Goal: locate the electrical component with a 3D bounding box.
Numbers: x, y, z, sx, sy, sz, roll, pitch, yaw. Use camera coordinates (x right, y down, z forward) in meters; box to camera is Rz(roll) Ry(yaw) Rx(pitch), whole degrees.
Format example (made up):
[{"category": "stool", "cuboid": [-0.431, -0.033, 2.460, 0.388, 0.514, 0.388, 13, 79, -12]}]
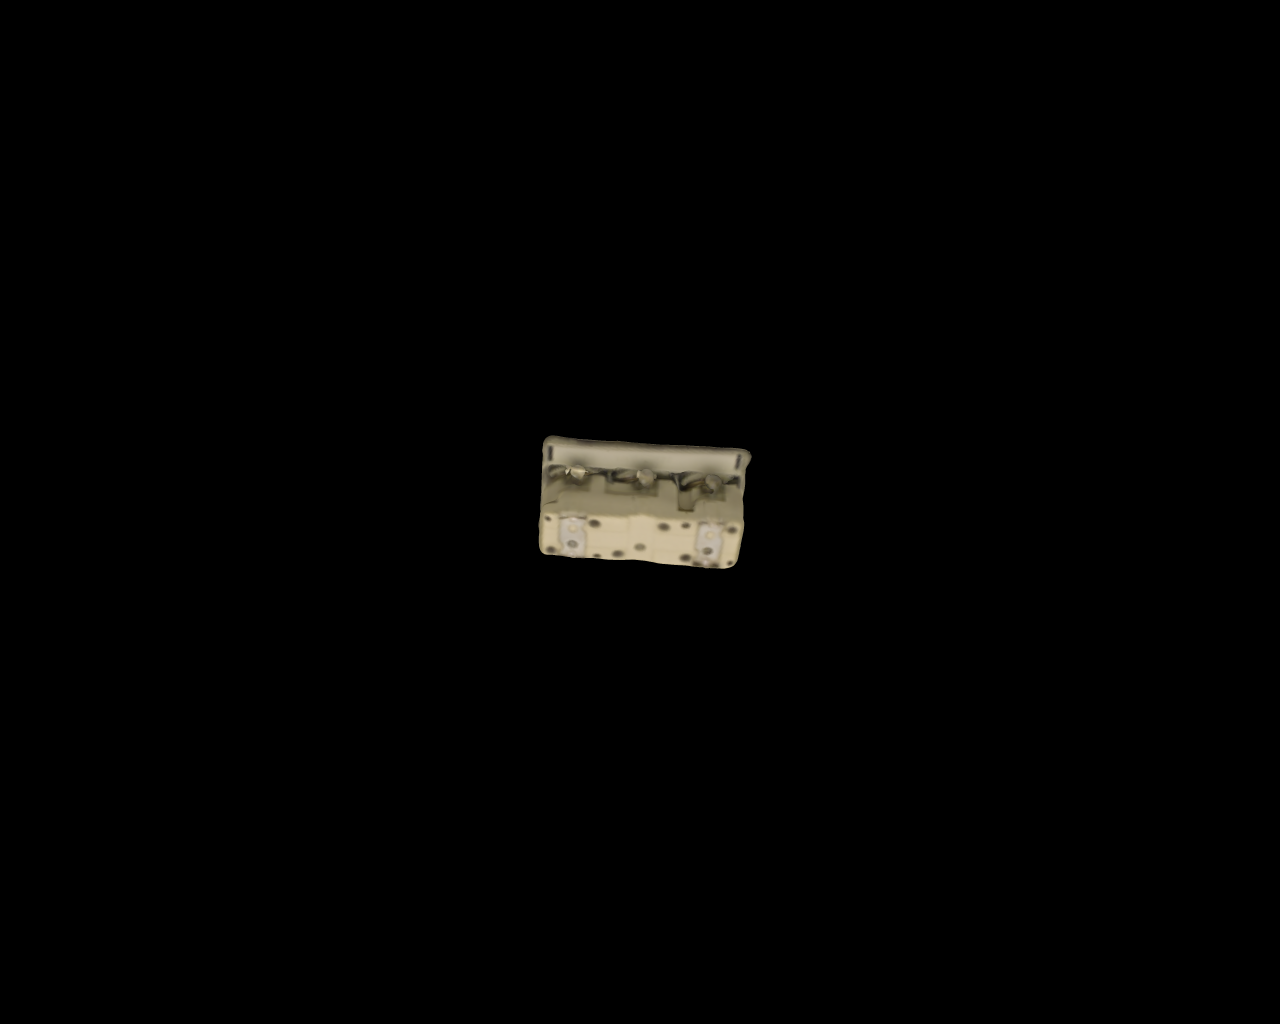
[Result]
[{"category": "electrical component", "cuboid": [0.001, -0.003, 0.650, 0.121, 0.078, 0.063, 4, 44, -4]}]
